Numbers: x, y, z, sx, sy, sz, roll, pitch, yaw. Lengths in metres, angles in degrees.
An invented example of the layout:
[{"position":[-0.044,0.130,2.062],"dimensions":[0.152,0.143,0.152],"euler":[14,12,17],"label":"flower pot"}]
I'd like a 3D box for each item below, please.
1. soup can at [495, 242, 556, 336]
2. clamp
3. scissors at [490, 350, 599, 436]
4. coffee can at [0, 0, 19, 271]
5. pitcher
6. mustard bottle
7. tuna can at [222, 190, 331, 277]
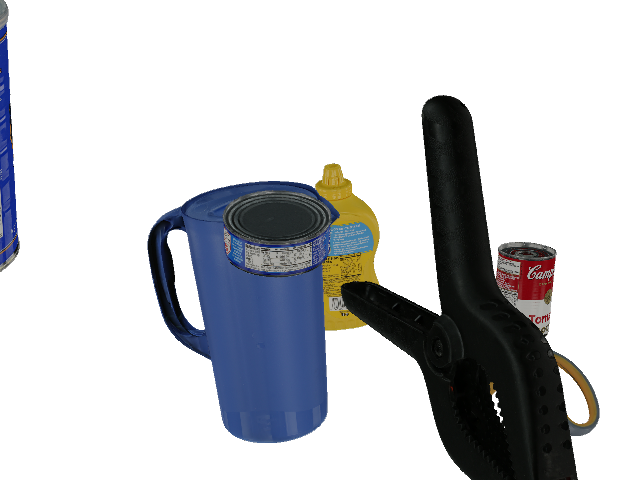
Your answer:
[{"position":[0.241,0.060,1.267],"dimensions":[0.068,0.102,0.068],"euler":[2,15,-1],"label":"soup can"},{"position":[0.074,0.042,0.536],"dimensions":[0.036,0.165,0.210],"euler":[-6,45,-24],"label":"clamp"},{"position":[0.126,0.074,0.810],"dimensions":[0.096,0.202,0.016],"euler":[-30,-27,-20],"label":"scissors"},{"position":[-0.216,-0.057,0.568],"dimensions":[0.103,0.140,0.103],"euler":[4,27,-2],"label":"coffee can"},{"position":[-0.067,0.070,1.047],"dimensions":[0.144,0.243,0.149],"euler":[-18,22,-35],"label":"pitcher"},{"position":[0.019,0.006,1.212],"dimensions":[0.096,0.192,0.058],"euler":[-6,24,-3],"label":"mustard bottle"},{"position":[-0.034,-0.006,0.844],"dimensions":[0.086,0.034,0.086],"euler":[1,30,-1],"label":"tuna can"}]
